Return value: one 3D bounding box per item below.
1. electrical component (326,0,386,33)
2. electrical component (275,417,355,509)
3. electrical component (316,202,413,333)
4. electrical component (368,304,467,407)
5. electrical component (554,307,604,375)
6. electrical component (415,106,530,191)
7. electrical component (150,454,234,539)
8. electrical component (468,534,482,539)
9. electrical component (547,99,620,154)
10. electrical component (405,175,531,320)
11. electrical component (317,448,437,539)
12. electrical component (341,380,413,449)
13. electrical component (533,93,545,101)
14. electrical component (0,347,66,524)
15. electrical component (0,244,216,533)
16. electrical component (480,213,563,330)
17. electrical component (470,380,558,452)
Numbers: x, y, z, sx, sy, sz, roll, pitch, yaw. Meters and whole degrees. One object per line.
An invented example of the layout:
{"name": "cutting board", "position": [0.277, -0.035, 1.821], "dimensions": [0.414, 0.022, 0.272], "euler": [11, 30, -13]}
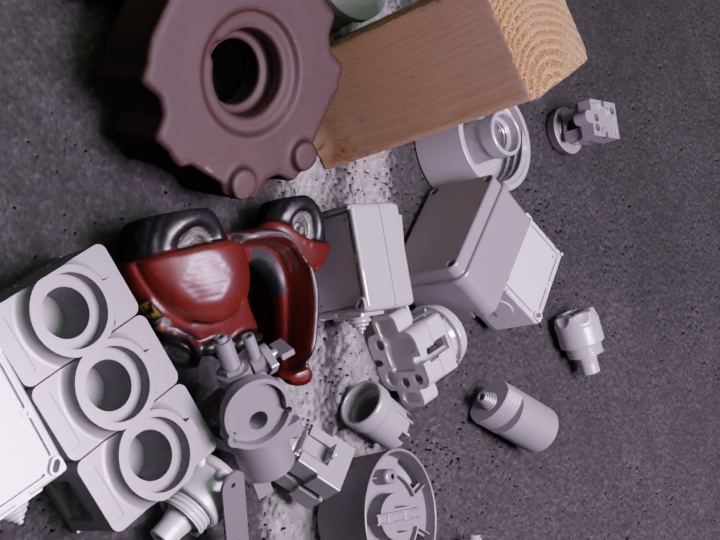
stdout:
{"name": "electrical component", "position": [-0.020, -0.234, 0.868], "dimensions": [0.080, 0.051, 0.080], "euler": [12, 72, -42]}
{"name": "electrical component", "position": [-0.042, 0.133, 0.757], "dimensions": [0.055, 0.066, 0.048], "euler": [36, 48, -14]}
{"name": "electrical component", "position": [0.000, 0.000, 0.825], "dimensions": [0.061, 0.062, 0.096], "euler": [-6, 84, -45]}
{"name": "electrical component", "position": [0.048, 0.062, 0.861], "dimensions": [0.057, 0.058, 0.078], "euler": [-29, 102, -41]}
{"name": "electrical component", "position": [0.213, 0.069, 1.028], "dimensions": [0.043, 0.043, 0.062], "euler": [-23, 98, -44]}
{"name": "electrical component", "position": [0.107, -0.114, 0.956], "dimensions": [0.108, 0.060, 0.108], "euler": [12, 72, -42]}
{"name": "electrical component", "position": [-0.109, 0.152, 0.697], "dimensions": [0.062, 0.048, 0.048], "euler": [-48, 114, -32]}
{"name": "electrical component", "position": [0.097, 0.256, 0.872], "dimensions": [0.043, 0.043, 0.081], "euler": [2, 79, -44]}
{"name": "electrical component", "position": [0.222, -0.144, 1.078], "dimensions": [0.066, 0.055, 0.048], "euler": [0, 80, -44]}
{"name": "electrical component", "position": [0.084, -0.018, 0.900], "dimensions": [0.057, 0.078, 0.113], "euler": [48, 52, -29]}
{"name": "electrical component", "position": [0.018, 0.183, 0.797], "dimensions": [0.099, 0.064, 0.099], "euler": [12, 73, -42]}
{"name": "electrical component", "position": [0.014, 0.113, 0.829], "dimensions": [0.046, 0.040, 0.040], "euler": [42, 54, -37]}
{"name": "electrical component", "position": [0.140, -0.190, 1.018], "dimensions": [0.081, 0.043, 0.043], "euler": [11, 73, -42]}
{"name": "electrical component", "position": [-0.215, 0.099, 0.594], "dimensions": [0.062, 0.061, 0.096], "euler": [-36, 105, -43]}
{"name": "electrical component", "position": [-0.163, 0.072, 0.650], "dimensions": [0.089, 0.062, 0.150], "euler": [-40, 108, -42]}
{"name": "electrical component", "position": [0.131, -0.003, 0.953], "dimensions": [0.062, 0.061, 0.096], "euler": [44, 53, -28]}
{"name": "electrical component", "position": [0.131, 0.125, 0.935], "dimensions": [0.081, 0.043, 0.043], "euler": [32, 60, -35]}
